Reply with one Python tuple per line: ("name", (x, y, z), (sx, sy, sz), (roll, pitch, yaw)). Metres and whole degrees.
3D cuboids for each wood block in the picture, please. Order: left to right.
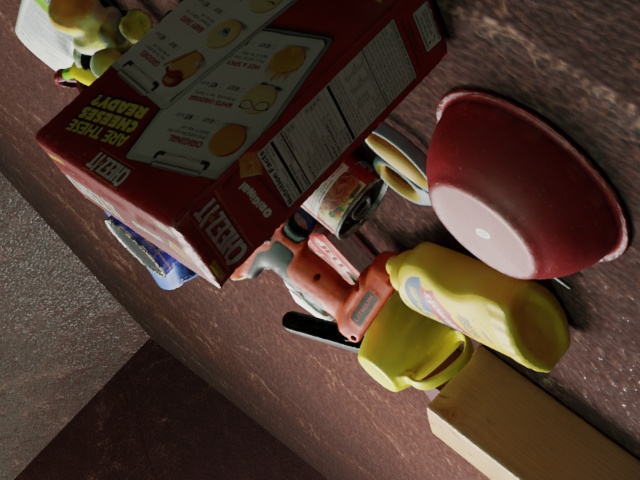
("wood block", (0.217, 0.213, 1.075), (0.206, 0.090, 0.090), (36, 164, 25))

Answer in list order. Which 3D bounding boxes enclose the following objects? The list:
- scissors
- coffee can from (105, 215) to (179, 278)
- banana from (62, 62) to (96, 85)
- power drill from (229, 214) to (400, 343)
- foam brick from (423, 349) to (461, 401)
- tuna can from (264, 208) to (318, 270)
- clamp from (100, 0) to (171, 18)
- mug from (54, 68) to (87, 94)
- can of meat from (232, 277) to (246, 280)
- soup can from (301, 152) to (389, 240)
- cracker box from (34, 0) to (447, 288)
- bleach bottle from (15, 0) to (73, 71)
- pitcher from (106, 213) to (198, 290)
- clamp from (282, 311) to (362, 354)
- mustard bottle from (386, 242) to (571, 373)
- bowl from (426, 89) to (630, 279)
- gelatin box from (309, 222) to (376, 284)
("scissors", (0.109, -0.021, 0.849), (0.202, 0.016, 0.096), (42, 167, 4))
("coffee can", (-0.181, -0.037, 1.325), (0.103, 0.140, 0.103), (40, 165, 13))
("banana", (-0.172, -0.137, 1.068), (0.198, 0.037, 0.070), (32, 169, 2))
("power drill", (-0.007, 0.001, 1.049), (0.188, 0.057, 0.185), (33, 130, 6))
("foam brick", (0.148, 0.161, 1.187), (0.051, 0.053, 0.078), (28, 159, 47))
("tuna can", (-0.043, -0.009, 1.149), (0.033, 0.086, 0.086), (46, 165, -15))
("clamp", (-0.139, -0.172, 1.029), (0.120, 0.039, 0.171), (23, 166, 46))
("mug", (-0.227, -0.168, 1.150), (0.117, 0.093, 0.081), (1, 177, -10))
("can of meat", (-0.101, -0.014, 1.261), (0.058, 0.102, 0.084), (-20, 125, 37))
("soup can", (0.001, -0.057, 0.932), (0.102, 0.068, 0.068), (39, 165, 16))
("cracker box", (-0.049, -0.091, 0.675), (0.164, 0.213, 0.072), (30, 160, 43))
("bleach bottle", (-0.257, -0.242, 1.107), (0.102, 0.068, 0.251), (38, 163, -13))
("pitcher", (-0.231, -0.065, 1.440), (0.149, 0.144, 0.242), (3, 135, 51))
("clamp", (0.071, 0.116, 1.215), (0.210, 0.036, 0.165), (28, 155, -8))
("mustard bottle", (0.122, 0.047, 0.923), (0.192, 0.058, 0.096), (25, 161, 52))
("bowl", (0.126, -0.024, 0.721), (0.162, 0.055, 0.162), (40, 166, 12))
("gelatin box", (0.027, 0.016, 1.143), (0.089, 0.030, 0.073), (47, 165, -15))
